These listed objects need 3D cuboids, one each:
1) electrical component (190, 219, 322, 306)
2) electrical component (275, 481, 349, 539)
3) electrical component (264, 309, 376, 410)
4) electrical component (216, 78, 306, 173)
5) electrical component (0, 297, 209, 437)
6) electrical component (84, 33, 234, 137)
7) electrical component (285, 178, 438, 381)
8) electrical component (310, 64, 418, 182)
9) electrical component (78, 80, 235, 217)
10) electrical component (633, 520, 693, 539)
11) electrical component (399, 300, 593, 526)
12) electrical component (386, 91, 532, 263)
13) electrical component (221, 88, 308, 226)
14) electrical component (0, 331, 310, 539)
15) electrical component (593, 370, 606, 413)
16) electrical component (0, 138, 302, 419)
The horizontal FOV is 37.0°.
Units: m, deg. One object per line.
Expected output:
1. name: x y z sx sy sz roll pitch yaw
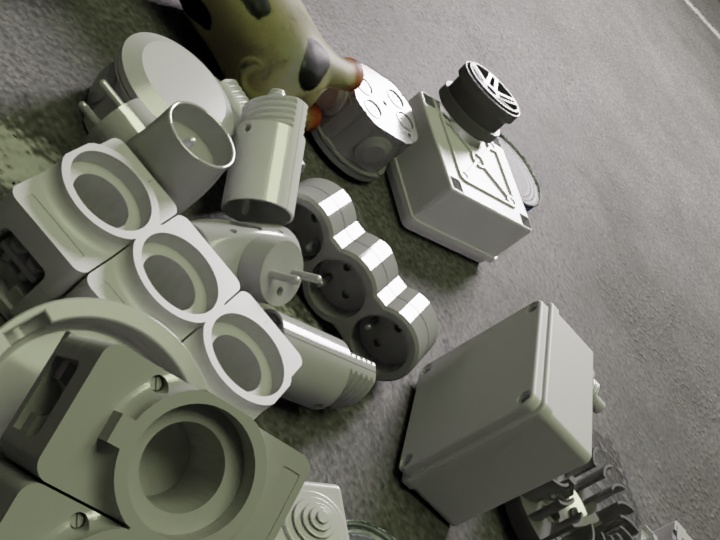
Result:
1. electrical component: -0.059 -0.002 0.599 0.077 0.079 0.043 -2 103 -55
2. electrical component: -0.041 0.142 0.448 0.048 0.099 0.099 13 47 -31
3. electrical component: -0.027 0.056 0.610 0.081 0.043 0.043 27 39 -38
4. electrical component: -0.075 -0.089 0.693 0.081 0.043 0.043 56 30 5
5. electrical component: -0.120 0.069 0.436 0.108 0.060 0.108 10 73 -35
6. electrical component: -0.118 -0.094 0.632 0.080 0.051 0.080 35 35 -29
7. electrical component: 0.000 0.000 0.697 0.138 0.052 0.074 53 30 -1
8. electrical component: 0.001 -0.112 0.816 0.080 0.051 0.080 35 35 -29
9. electrical component: -0.119 -0.064 0.573 0.079 0.077 0.044 51 30 -3
10. electrical component: 0.202 0.231 0.728 0.078 0.063 0.121 47 31 -11
11. electrical component: 0.087 0.088 0.671 0.056 0.109 0.108 46 31 -18
12. electrical component: 0.076 -0.074 0.875 0.109 0.056 0.108 22 42 -42
13. electrical component: -0.055 -0.071 0.645 0.043 0.043 0.081 25 64 -40
14. electrical component: -0.094 0.108 0.366 0.089 0.062 0.150 36 72 -27
15. electrical component: 0.175 0.091 0.865 0.061 0.035 0.035 46 31 -16
16. electrical component: -0.106 0.017 0.522 0.150 0.062 0.089 51 30 -5
